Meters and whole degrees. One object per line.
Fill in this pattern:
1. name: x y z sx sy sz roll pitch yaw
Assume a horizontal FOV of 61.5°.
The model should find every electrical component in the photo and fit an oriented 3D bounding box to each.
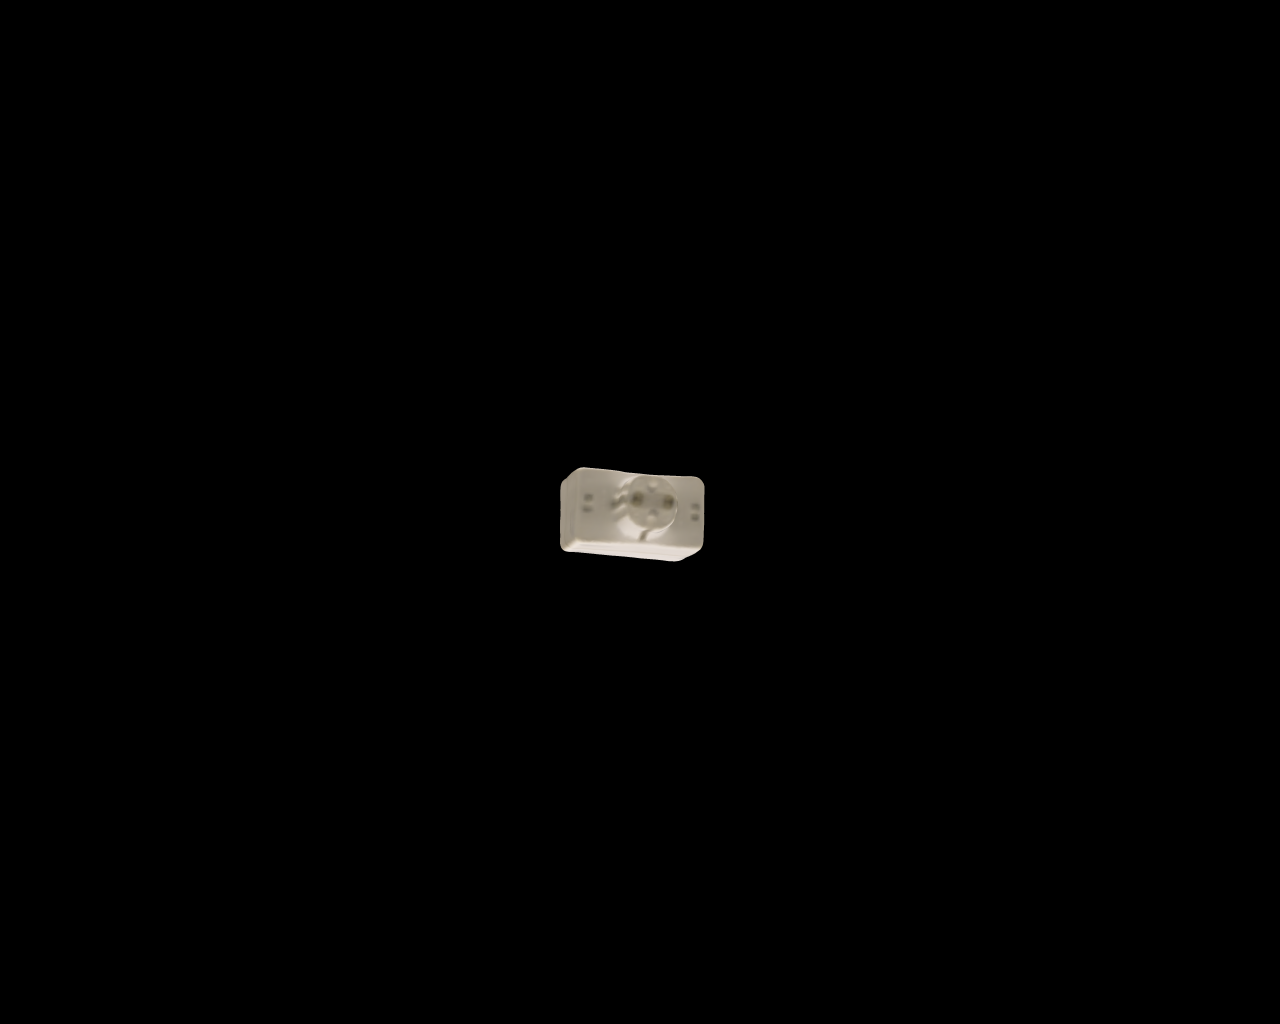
1. electrical component: 0.001 -0.003 0.650 0.083 0.047 0.075 5 -15 -18
